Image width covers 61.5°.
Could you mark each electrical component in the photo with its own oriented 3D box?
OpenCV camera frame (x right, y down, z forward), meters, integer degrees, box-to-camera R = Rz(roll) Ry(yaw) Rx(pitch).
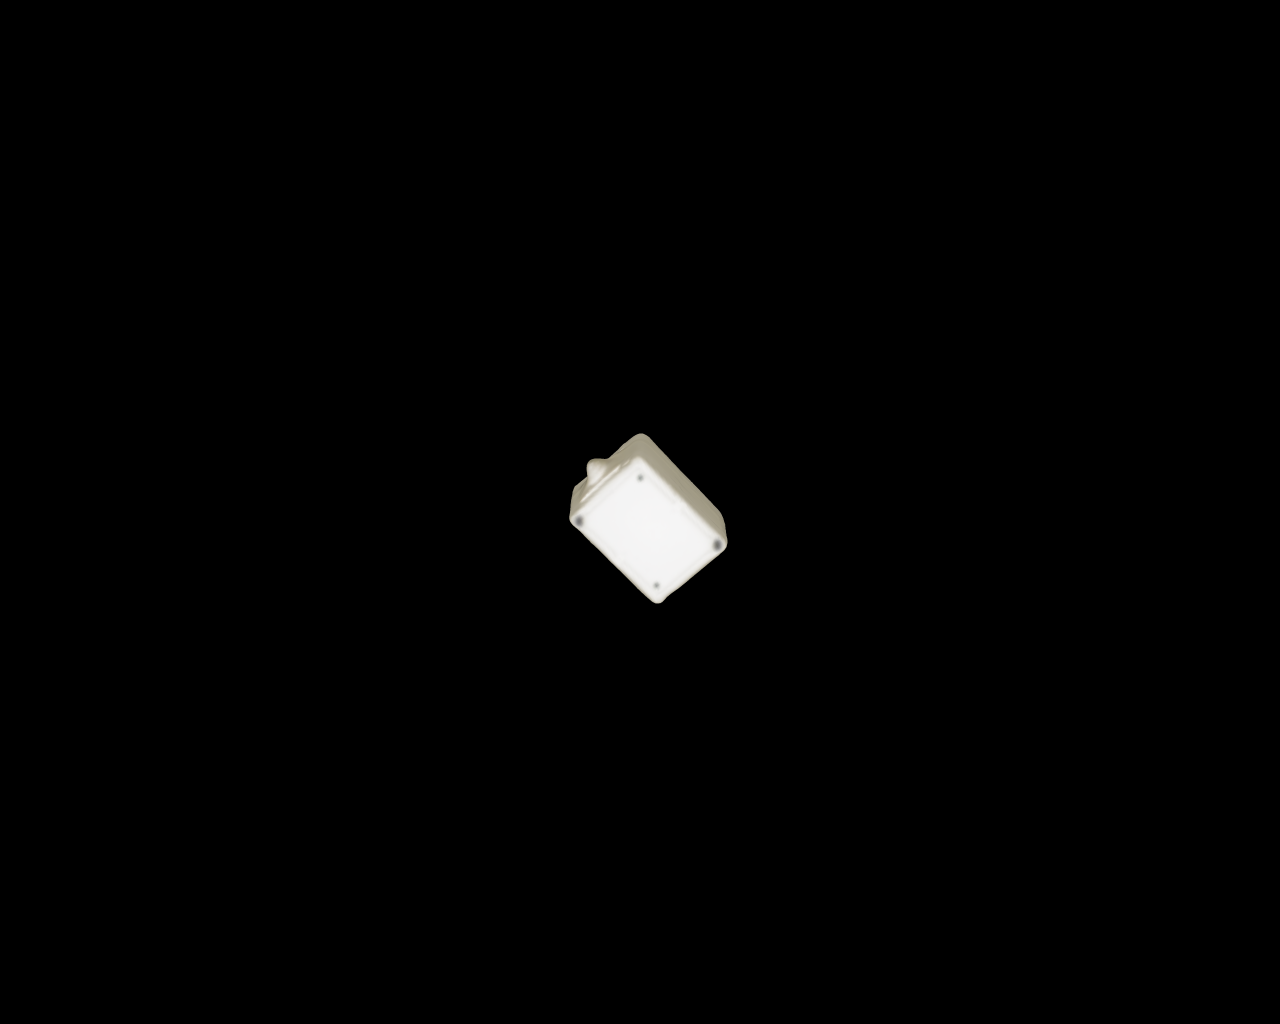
[{"bbox_3d":[0.001,-0.003,0.650,0.061,0.096,0.061,-41,15,14],"label":"electrical component"}]
